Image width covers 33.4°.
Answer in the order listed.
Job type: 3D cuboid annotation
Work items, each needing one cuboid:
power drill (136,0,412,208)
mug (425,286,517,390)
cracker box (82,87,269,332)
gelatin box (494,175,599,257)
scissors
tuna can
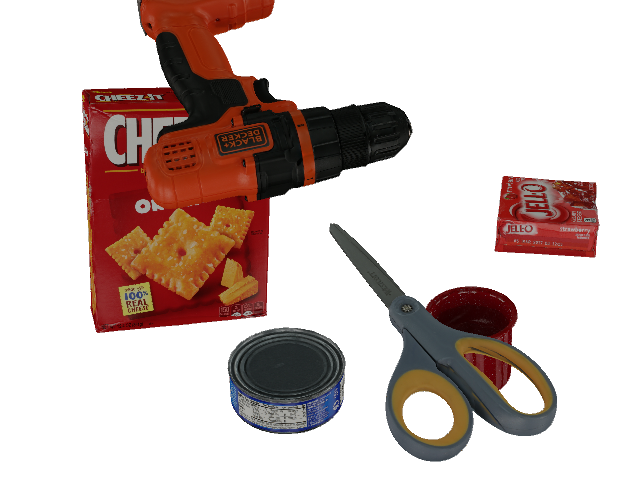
[{"bbox_3d":[-0.045,-0.116,0.753,0.184,0.188,0.057,-12,-30,-11],"label":"power drill"},{"bbox_3d":[0.160,0.100,1.107,0.093,0.081,0.117,11,36,24],"label":"mug"},{"bbox_3d":[-0.131,-0.029,0.979,0.164,0.214,0.072,-4,20,-16],"label":"cracker box"},{"bbox_3d":[0.171,-0.019,0.808,0.073,0.030,0.089,5,25,11],"label":"gelatin box"},{"bbox_3d":[0.040,0.055,0.598,0.096,0.016,0.202,-32,46,-28],"label":"scissors"},{"bbox_3d":[-0.024,0.103,0.783,0.086,0.034,0.086,-1,32,0],"label":"tuna can"}]
